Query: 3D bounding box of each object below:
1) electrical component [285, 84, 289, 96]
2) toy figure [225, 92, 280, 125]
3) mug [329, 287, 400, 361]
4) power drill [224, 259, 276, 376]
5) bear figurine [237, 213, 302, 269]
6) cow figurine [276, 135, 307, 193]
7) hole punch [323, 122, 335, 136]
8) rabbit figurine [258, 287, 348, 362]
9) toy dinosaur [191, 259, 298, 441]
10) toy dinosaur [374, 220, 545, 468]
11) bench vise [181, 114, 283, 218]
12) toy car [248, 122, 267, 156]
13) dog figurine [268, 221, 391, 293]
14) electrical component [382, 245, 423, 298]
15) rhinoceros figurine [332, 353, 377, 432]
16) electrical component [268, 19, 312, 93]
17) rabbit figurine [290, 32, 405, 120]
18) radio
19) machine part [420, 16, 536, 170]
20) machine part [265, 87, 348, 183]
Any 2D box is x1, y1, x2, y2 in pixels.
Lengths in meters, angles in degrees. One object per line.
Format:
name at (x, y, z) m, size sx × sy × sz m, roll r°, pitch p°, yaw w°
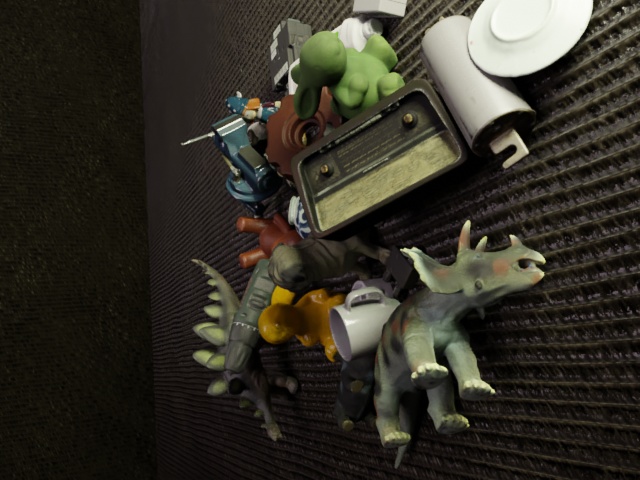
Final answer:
electrical component at (-0.042, -0.277, 1.106) m, size 0.078 × 0.045 × 0.102 m, roll -19°, pitch 73°, yaw 62°
toy figure at (-0.124, -0.274, 1.146) m, size 0.058 × 0.154 × 0.064 m, roll -124°, pitch 44°, yaw -53°
mug at (0.076, 0.116, 0.801) m, size 0.081 × 0.107 × 0.109 m, roll -139°, pitch 41°, yaw -59°
power drill at (-0.140, 0.158, 1.073) m, size 0.207 × 0.086 × 0.232 m, roll 103°, pitch -174°, yaw -73°
bear figurine at (-0.087, 0.015, 1.108) m, size 0.196 × 0.132 × 0.120 m, roll -150°, pitch 56°, yaw -65°
cow figurine at (-0.050, -0.156, 1.066) m, size 0.167 × 0.098 × 0.068 m, roll -117°, pitch 31°, yaw -41°
hole punch at (0.056, -0.113, 0.853) m, size 0.092 × 0.116 × 0.142 m, roll 120°, pitch 141°, yaw -56°
rabbit figurine at (-0.033, 0.133, 0.953) m, size 0.163 × 0.173 × 0.121 m, roll 39°, pitch 128°, yaw 51°
toy dinosaur at (-0.180, 0.229, 1.207) m, size 0.105 × 0.198 × 0.472 m, roll -60°, pitch 42°, yaw 39°
toy dinosaur at (0.132, 0.145, 0.710) m, size 0.404 × 0.131 × 0.192 m, roll 111°, pitch 163°, yaw -47°
bench vise at (-0.163, -0.140, 1.161) m, size 0.224 × 0.129 × 0.240 m, roll 33°, pitch 150°, yaw 28°
toy car at (-0.156, -0.232, 1.294) m, size 0.202 × 0.073 × 0.056 m, roll -20°, pitch 75°, yaw 61°
dog figurine at (0.000, -0.003, 0.870) m, size 0.121 × 0.190 × 0.172 m, roll -63°, pitch 36°, yaw 41°
electrical component at (0.125, 0.039, 0.811) m, size 0.063 × 0.021 × 0.094 m, roll 60°, pitch 141°, yaw 45°
rhinoceros figurine at (0.066, 0.219, 0.879) m, size 0.112 × 0.073 × 0.190 m, roll -131°, pitch 45°, yaw -66°
electrical component at (-0.062, -0.392, 1.133) m, size 0.115 × 0.058 × 0.134 m, roll -22°, pitch 70°, yaw 59°
rabbit figurine at (0.025, -0.253, 0.804) m, size 0.159 × 0.170 × 0.121 m, roll -16°, pitch 70°, yaw 34°
radio at (0.079, -0.101, 0.714) m, size 0.230 × 0.073 × 0.131 m, roll -28°, pitch 73°, yaw 23°
machine part at (0.184, -0.185, 0.641) m, size 0.079 × 0.079 × 0.243 m, roll -58°, pitch 41°, yaw 46°
machine part at (-0.019, -0.187, 0.958) m, size 0.180 × 0.056 × 0.179 m, roll -7°, pitch 75°, yaw 27°
